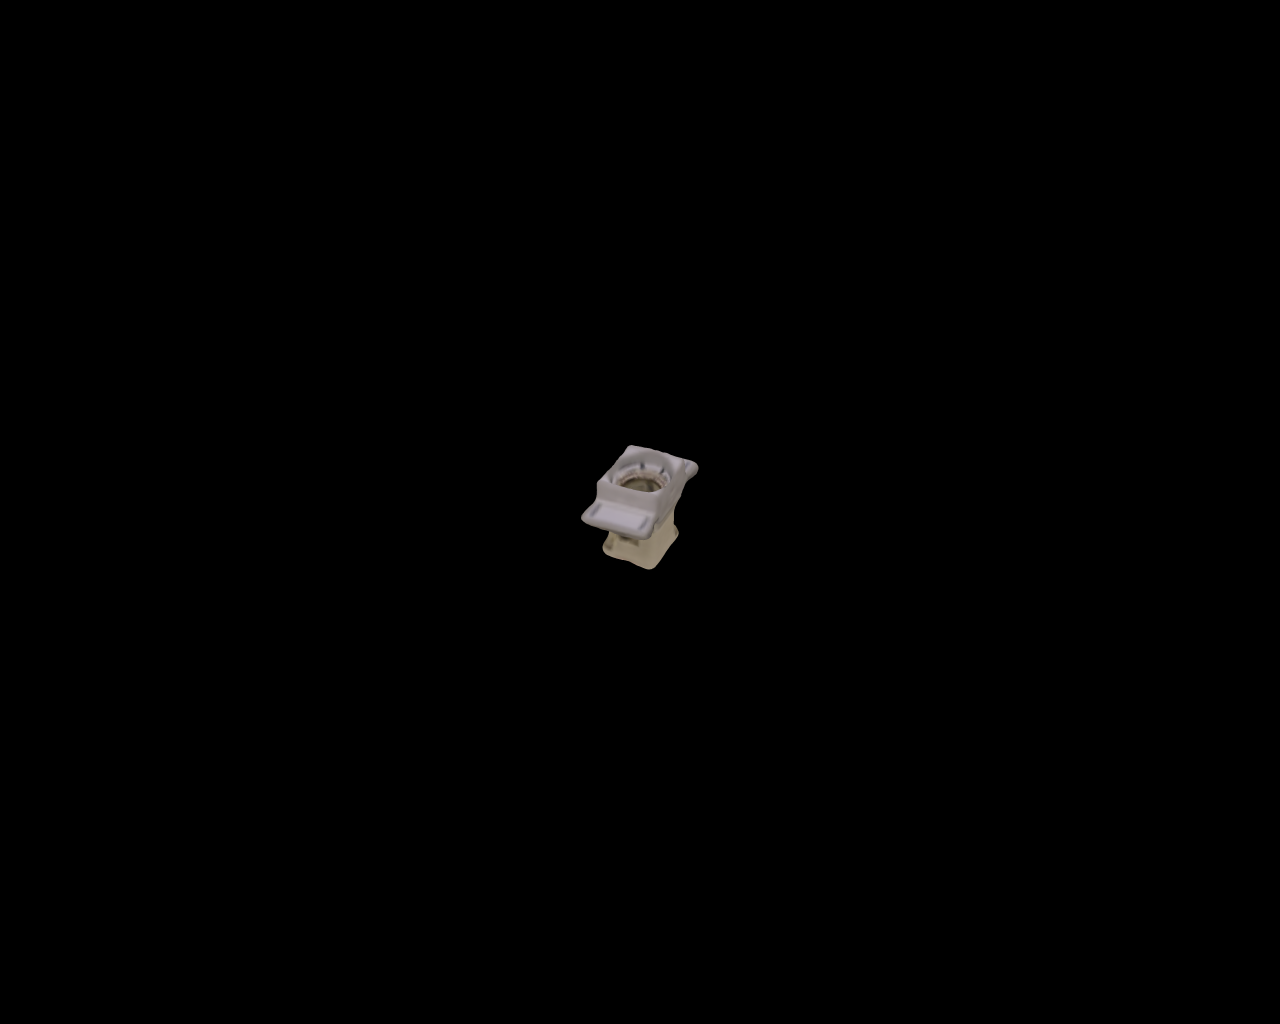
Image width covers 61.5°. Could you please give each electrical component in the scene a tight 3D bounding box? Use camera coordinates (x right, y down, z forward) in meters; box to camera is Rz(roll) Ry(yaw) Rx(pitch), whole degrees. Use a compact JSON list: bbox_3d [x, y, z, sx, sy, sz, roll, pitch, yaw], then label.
[{"bbox_3d":[0.001,-0.003,0.650,0.042,0.063,0.081,17,42,21],"label":"electrical component"}]
